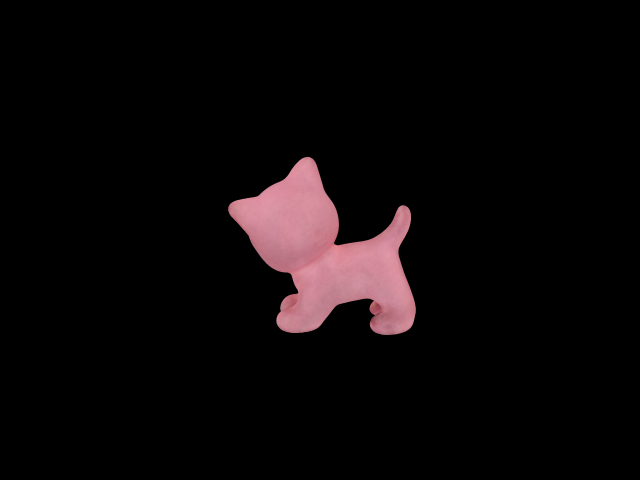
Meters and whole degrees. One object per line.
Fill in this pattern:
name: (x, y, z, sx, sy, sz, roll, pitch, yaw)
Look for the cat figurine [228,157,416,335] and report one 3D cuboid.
cat figurine: (0.004, 0.001, 0.400, 0.128, 0.118, 0.067, 0, 9, 0)
